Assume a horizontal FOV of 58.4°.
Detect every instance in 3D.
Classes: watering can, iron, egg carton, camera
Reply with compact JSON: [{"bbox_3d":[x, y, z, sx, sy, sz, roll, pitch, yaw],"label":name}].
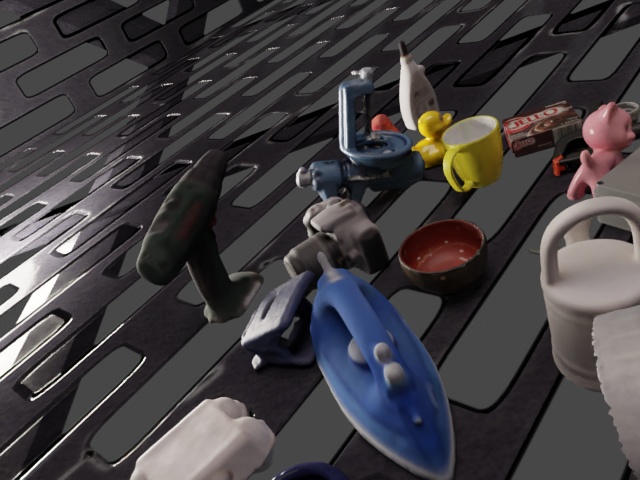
[{"bbox_3d":[0.258,0.039,0.541,0.101,0.194,0.172,-25,32,-2],"label":"watering can"},{"bbox_3d":[0.058,0.117,0.601,0.119,0.142,0.257,-27,32,-7],"label":"iron"},{"bbox_3d":[-0.122,0.239,0.602,0.150,0.069,0.107,-40,35,-25],"label":"egg carton"},{"bbox_3d":[0.008,0.003,0.842,0.137,0.101,0.142,-32,33,-14],"label":"camera"}]

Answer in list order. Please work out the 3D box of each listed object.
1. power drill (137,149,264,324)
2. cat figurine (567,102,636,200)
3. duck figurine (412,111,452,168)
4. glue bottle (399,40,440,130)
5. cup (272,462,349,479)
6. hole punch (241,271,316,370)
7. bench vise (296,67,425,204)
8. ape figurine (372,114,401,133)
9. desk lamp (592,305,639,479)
[{"bbox_3d":[-0.165,0.007,0.843,0.075,0.209,0.230,-3,37,29],"label":"power drill"},{"bbox_3d":[0.386,-0.129,0.784,0.067,0.118,0.128,14,47,44],"label":"cat figurine"},{"bbox_3d":[0.197,-0.185,1.017,0.104,0.086,0.077,-29,32,-10],"label":"duck figurine"},{"bbox_3d":[0.184,-0.309,1.129,0.078,0.173,0.037,-35,34,-19],"label":"glue bottle"},{"bbox_3d":[-0.013,0.254,0.485,0.117,0.095,0.091,-12,33,18],"label":"cup"},{"bbox_3d":[-0.050,0.102,0.740,0.100,0.091,0.109,-5,36,27],"label":"hole punch"},{"bbox_3d":[0.057,-0.153,0.930,0.207,0.220,0.121,-32,33,-14],"label":"bench vise"},{"bbox_3d":[0.120,-0.192,1.070,0.076,0.092,0.077,-26,32,-4],"label":"ape figurine"},{"bbox_3d":[0.292,0.128,0.367,0.202,0.214,0.118,-7,35,25],"label":"desk lamp"}]
